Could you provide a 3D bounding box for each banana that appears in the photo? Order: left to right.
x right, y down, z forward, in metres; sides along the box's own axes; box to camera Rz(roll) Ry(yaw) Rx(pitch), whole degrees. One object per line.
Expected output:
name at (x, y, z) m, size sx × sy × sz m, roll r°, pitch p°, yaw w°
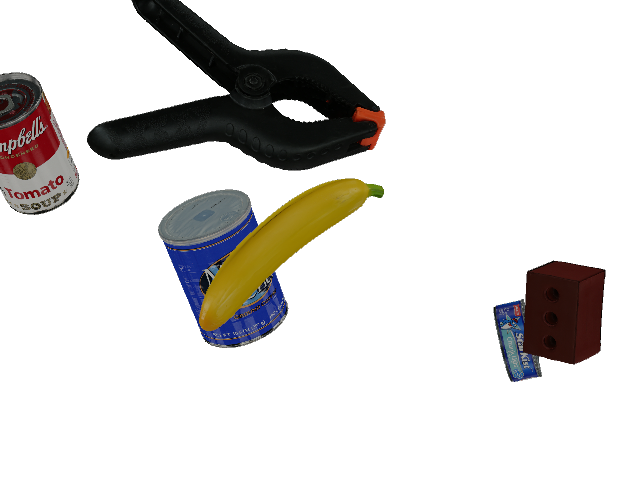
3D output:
banana at (-0.030, 0.005, 0.895) m, size 0.198 × 0.037 × 0.069 m, roll -36°, pitch -39°, yaw -1°

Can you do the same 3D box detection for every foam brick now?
foam brick at (0.214, 0.063, 0.938) m, size 0.053 × 0.078 × 0.051 m, roll 11°, pitch 18°, yaw 39°

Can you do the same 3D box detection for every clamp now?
clamp at (-0.047, -0.094, 0.637) m, size 0.171 × 0.120 × 0.039 m, roll 7°, pitch -21°, yaw -12°

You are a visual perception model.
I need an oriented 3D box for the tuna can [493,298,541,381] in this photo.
tuna can at (0.212, 0.108, 1.151) m, size 0.034 × 0.086 × 0.086 m, roll -14°, pitch -3°, yaw 12°

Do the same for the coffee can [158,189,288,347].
coffee can at (-0.104, 0.030, 1.159) m, size 0.103 × 0.140 × 0.103 m, roll -14°, pitch 28°, yaw 8°

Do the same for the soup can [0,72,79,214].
soup can at (-0.249, -0.079, 0.892) m, size 0.068 × 0.068 × 0.102 m, roll 0°, pitch -42°, yaw 11°
